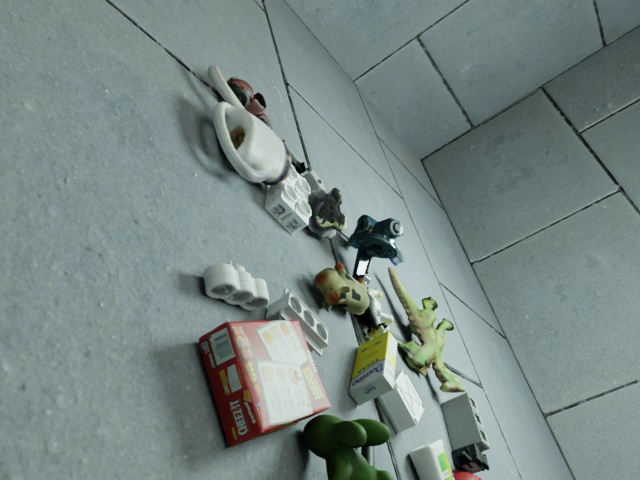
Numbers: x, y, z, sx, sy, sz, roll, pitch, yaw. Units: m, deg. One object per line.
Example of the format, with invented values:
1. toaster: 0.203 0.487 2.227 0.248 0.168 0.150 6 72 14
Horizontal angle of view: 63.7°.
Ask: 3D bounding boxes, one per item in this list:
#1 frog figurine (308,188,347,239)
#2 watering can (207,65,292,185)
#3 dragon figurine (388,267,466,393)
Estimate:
1. frog figurine: 0.004 -0.071 1.412 0.137 0.124 0.159 58 -16 -7
2. watering can: -0.175 -0.263 1.234 0.221 0.103 0.355 34 31 -49
3. dragon figurine: 0.299 0.288 1.556 0.410 0.120 0.246 50 29 0
